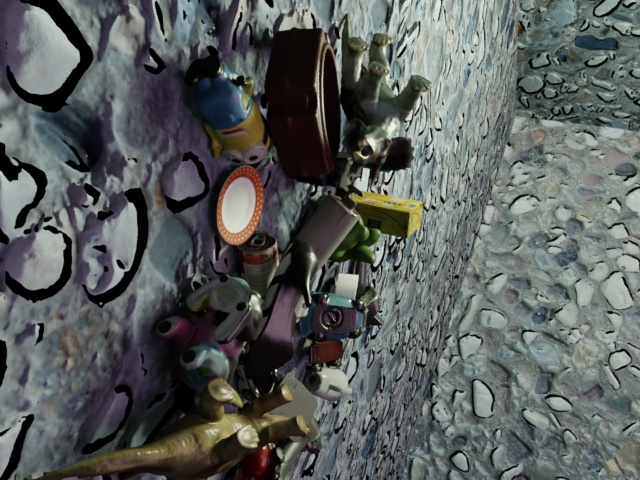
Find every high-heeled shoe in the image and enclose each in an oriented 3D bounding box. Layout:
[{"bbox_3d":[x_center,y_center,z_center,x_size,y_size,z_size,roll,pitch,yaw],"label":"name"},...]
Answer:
[{"bbox_3d":[-0.078,0.117,0.920,0.086,0.145,0.248,19,123,-31],"label":"high-heeled shoe"}]

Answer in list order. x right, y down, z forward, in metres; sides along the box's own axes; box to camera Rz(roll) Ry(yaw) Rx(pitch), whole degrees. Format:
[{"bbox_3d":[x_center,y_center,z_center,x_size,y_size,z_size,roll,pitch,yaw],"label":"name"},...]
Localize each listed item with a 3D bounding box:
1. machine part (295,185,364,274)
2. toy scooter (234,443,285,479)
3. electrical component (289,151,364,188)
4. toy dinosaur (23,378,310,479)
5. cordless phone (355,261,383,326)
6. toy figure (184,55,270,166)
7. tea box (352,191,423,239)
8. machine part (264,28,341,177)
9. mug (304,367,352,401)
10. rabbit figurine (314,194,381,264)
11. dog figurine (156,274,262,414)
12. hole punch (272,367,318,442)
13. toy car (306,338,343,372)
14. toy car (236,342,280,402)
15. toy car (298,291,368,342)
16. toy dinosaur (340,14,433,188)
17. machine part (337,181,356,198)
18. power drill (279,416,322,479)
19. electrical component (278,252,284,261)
[{"bbox_3d":[-0.002,-0.003,1.037,0.243,0.079,0.079,-54,158,13],"label":"machine part"},{"bbox_3d":[-0.116,0.475,1.061,0.075,0.135,0.183,25,79,-63],"label":"toy scooter"},{"bbox_3d":[0.009,-0.138,1.020,0.134,0.115,0.058,-25,122,-61],"label":"electrical component"},{"bbox_3d":[-0.175,0.298,0.781,0.198,0.105,0.471,-42,145,20],"label":"toy dinosaur"},{"bbox_3d":[0.115,0.123,1.389,0.146,0.089,0.184,-111,-158,-82],"label":"cordless phone"},{"bbox_3d":[-0.123,-0.182,0.764,0.089,0.082,0.180,-63,150,-26],"label":"toy figure"},{"bbox_3d":[0.149,-0.063,1.287,0.098,0.170,0.068,-32,129,-54],"label":"tea box"},{"bbox_3d":[-0.020,-0.220,0.875,0.201,0.087,0.201,71,22,-55],"label":"machine part"},{"bbox_3d":[0.018,0.357,1.323,0.107,0.110,0.080,28,82,-51],"label":"mug"},{"bbox_3d":[0.051,-0.007,1.167,0.170,0.159,0.121,84,18,-66],"label":"rabbit figurine"},{"bbox_3d":[-0.157,0.180,0.844,0.191,0.109,0.219,-42,147,-23],"label":"dog figurine"},{"bbox_3d":[-0.084,0.352,1.142,0.115,0.092,0.142,52,53,-22],"label":"hole punch"},{"bbox_3d":[0.007,0.269,1.306,0.202,0.053,0.089,15,78,-66],"label":"toy car"},{"bbox_3d":[-0.126,0.231,1.006,0.073,0.056,0.201,-45,140,-37],"label":"toy car"},{"bbox_3d":[0.021,0.166,1.213,0.103,0.162,0.109,-159,-107,-70],"label":"toy car"},{"bbox_3d":[0.088,-0.257,0.991,0.405,0.131,0.192,-102,-153,-48],"label":"toy dinosaur"},{"bbox_3d":[0.052,-0.136,1.204,0.084,0.039,0.138,-68,156,-5],"label":"machine part"},{"bbox_3d":[-0.060,0.509,1.262,0.207,0.086,0.231,-49,143,-38],"label":"power drill"},{"bbox_3d":[-0.073,0.065,0.998,0.045,0.078,0.102,-17,118,-63],"label":"electrical component"}]
